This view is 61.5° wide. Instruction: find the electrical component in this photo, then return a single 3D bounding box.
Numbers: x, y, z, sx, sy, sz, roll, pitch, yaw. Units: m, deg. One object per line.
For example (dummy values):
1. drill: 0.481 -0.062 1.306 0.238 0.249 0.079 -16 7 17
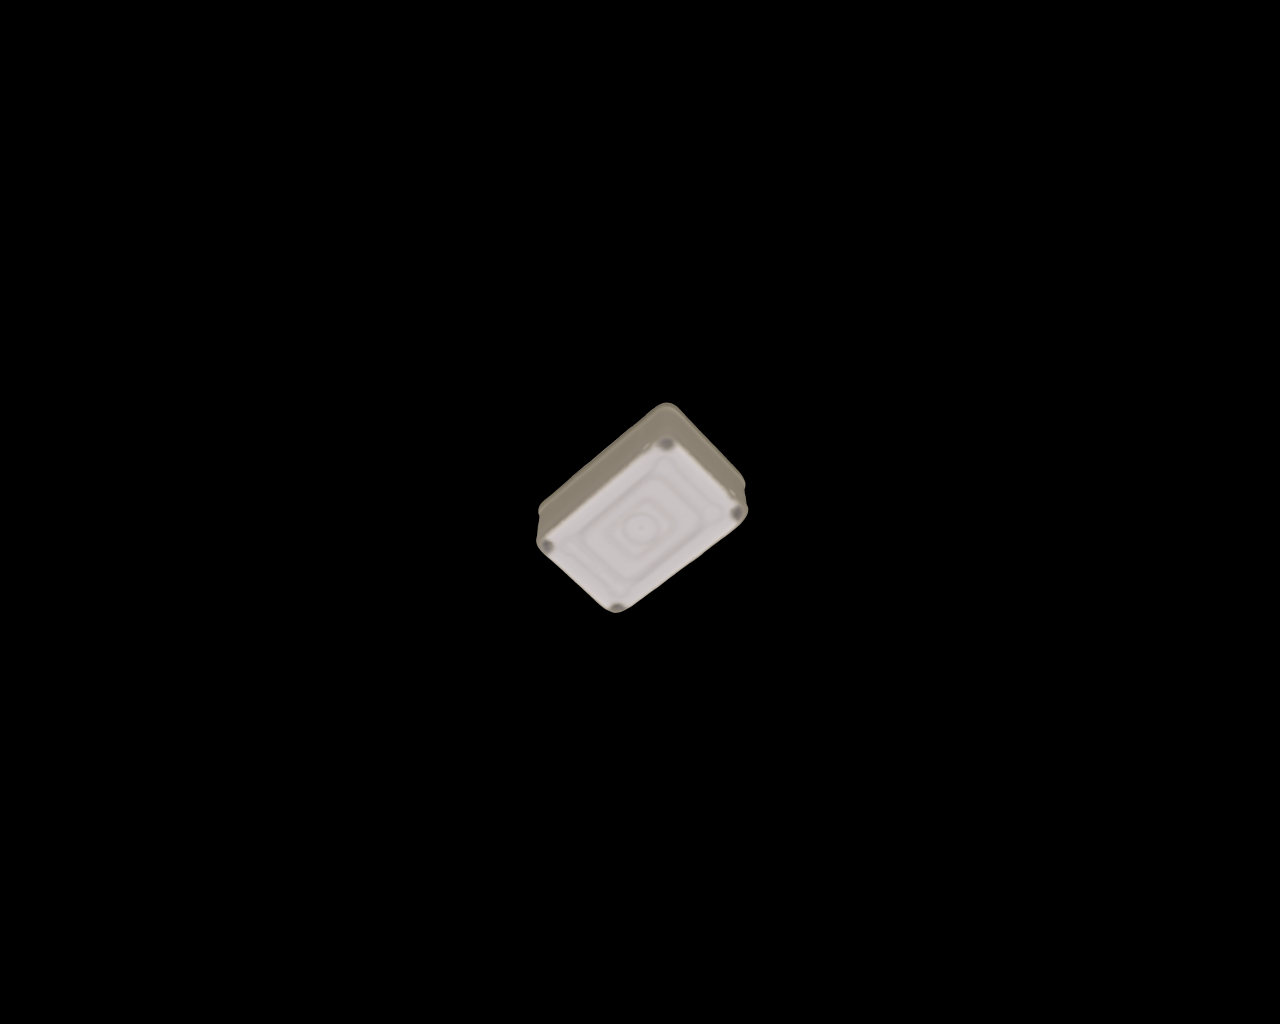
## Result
1. electrical component: 0.001 -0.003 0.650 0.113 0.078 0.057 -38 22 18
